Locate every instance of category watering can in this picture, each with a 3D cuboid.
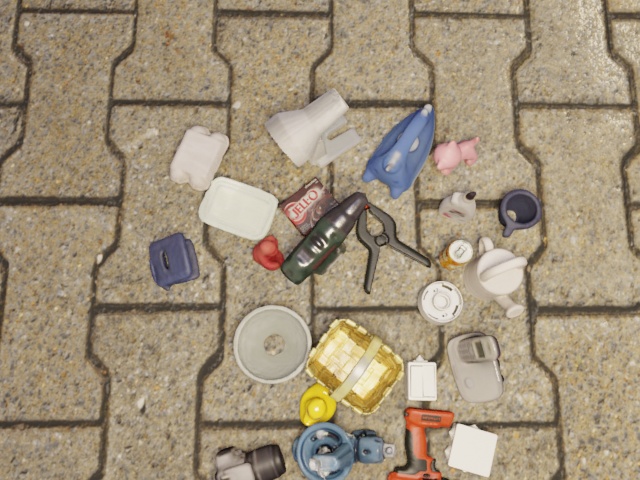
[{"bbox_3d":[0.384,0.076,1.222,0.101,0.194,0.173,-39,81,-8],"label":"watering can"}]

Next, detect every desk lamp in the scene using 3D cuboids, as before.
[{"bbox_3d":[-0.013,-0.244,1.273,0.203,0.213,0.118,-35,80,-7],"label":"desk lamp"}]

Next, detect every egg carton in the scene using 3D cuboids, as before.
[{"bbox_3d":[-0.281,-0.191,1.333,0.107,0.069,0.150,20,79,4],"label":"egg carton"}]

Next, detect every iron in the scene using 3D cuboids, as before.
[{"bbox_3d":[0.203,-0.230,1.310,0.118,0.141,0.258,31,80,6],"label":"iron"}]

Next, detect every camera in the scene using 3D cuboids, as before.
[{"bbox_3d":[-0.138,0.490,1.179,0.137,0.101,0.143,-18,79,-4],"label":"camera"}]

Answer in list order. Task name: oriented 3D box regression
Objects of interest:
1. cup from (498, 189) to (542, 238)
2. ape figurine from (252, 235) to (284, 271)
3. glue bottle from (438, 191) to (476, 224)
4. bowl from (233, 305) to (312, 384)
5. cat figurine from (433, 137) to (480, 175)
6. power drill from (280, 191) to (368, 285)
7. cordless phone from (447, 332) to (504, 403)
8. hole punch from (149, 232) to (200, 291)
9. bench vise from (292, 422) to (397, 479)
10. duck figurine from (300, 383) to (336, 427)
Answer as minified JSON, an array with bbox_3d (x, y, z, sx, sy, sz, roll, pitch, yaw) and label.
[{"bbox_3d":[0.436,-0.048,1.299,0.091,0.095,0.118,30,80,6],"label":"cup"},{"bbox_3d":[-0.115,0.025,1.279,0.076,0.092,0.078,11,78,2],"label":"ape figurine"},{"bbox_3d":[0.314,-0.080,1.264,0.078,0.173,0.037,18,79,4],"label":"glue bottle"},{"bbox_3d":[-0.101,0.227,1.246,0.167,0.075,0.167,0,78,0],"label":"bowl"},{"bbox_3d":[0.310,-0.201,1.317,0.128,0.118,0.067,-26,80,-6],"label":"cat figurine"},{"bbox_3d":[0.011,0.004,1.225,0.075,0.208,0.230,42,81,8],"label":"power drill"},{"bbox_3d":[0.337,0.264,1.187,0.094,0.185,0.147,-16,79,-3],"label":"cordless phone"},{"bbox_3d":[-0.329,0.049,1.272,0.101,0.091,0.108,-16,79,-4],"label":"hole punch"},{"bbox_3d":[0.044,0.413,1.136,0.207,0.220,0.121,-20,79,-4],"label":"bench vise"},{"bbox_3d":[-0.004,0.352,1.216,0.077,0.086,0.105,30,80,6],"label":"duck figurine"}]
